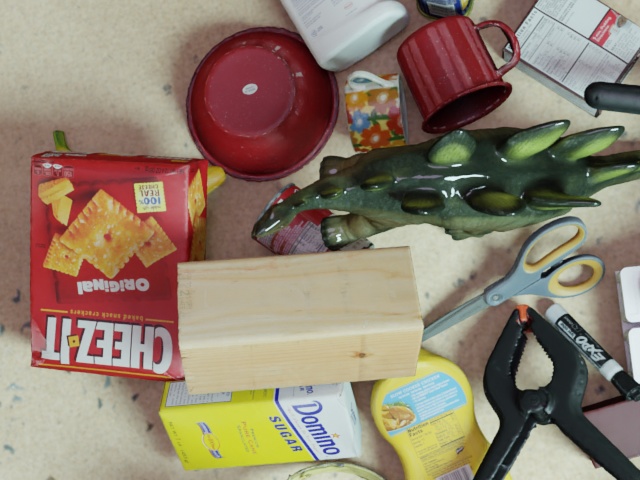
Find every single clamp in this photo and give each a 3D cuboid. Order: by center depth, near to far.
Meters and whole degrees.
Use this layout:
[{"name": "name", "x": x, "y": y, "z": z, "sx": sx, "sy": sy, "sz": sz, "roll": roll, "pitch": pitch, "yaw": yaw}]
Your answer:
[{"name": "clamp", "x": 0.320, "y": -0.117, "z": 0.927, "sx": 0.172, "sy": 0.120, "sz": 0.039, "roll": 29, "pitch": 130, "yaw": 50}, {"name": "clamp", "x": 0.204, "y": 0.152, "z": 0.945, "sx": 0.165, "sy": 0.036, "sz": 0.210, "roll": -7, "pitch": 56, "yaw": 22}]

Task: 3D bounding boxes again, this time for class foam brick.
[{"name": "foam brick", "x": 0.276, "y": 0.170, "z": 0.968, "sx": 0.078, "sy": 0.051, "sz": 0.053, "roll": -18, "pitch": 83, "yaw": 9}]

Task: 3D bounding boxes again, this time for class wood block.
[{"name": "wood block", "x": -0.020, "y": 0.072, "z": 0.950, "sx": 0.206, "sy": 0.091, "sz": 0.090, "roll": -4, "pitch": 54, "yaw": -4}]

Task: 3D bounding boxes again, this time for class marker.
[{"name": "marker", "x": 0.249, "y": 0.102, "z": 0.969, "sx": 0.020, "sy": 0.020, "sz": 0.121, "roll": -43, "pitch": 50, "yaw": 4}]

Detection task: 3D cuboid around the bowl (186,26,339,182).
[{"name": "bowl", "x": -0.064, "y": -0.142, "z": 1.064, "sx": 0.162, "sy": 0.055, "sz": 0.162, "roll": -1, "pitch": 84, "yaw": 10}]

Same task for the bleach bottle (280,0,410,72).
[{"name": "bleach bottle", "x": -0.014, "y": -0.297, "z": 1.063, "sx": 0.103, "sy": 0.068, "sz": 0.251, "roll": -33, "pitch": 77, "yaw": 21}]

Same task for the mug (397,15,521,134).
[{"name": "mug", "x": 0.133, "y": -0.164, "z": 1.008, "sx": 0.117, "sy": 0.093, "sz": 0.081, "roll": -30, "pitch": 74, "yaw": 26}]

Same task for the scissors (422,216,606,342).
[{"name": "scissors", "x": 0.185, "y": 0.056, "z": 1.010, "sx": 0.096, "sy": 0.016, "sz": 0.202, "roll": 31, "pitch": 119, "yaw": -23}]

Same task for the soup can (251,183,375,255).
[{"name": "soup can", "x": -0.007, "y": 0.001, "z": 1.032, "sx": 0.102, "sy": 0.068, "sz": 0.068, "roll": 37, "pitch": 92, "yaw": 12}]

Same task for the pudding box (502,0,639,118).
[{"name": "pudding box", "x": 0.244, "y": -0.185, "z": 1.018, "sx": 0.113, "sy": 0.039, "sz": 0.090, "roll": 36, "pitch": 93, "yaw": 14}]

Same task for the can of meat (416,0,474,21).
[{"name": "can of meat", "x": 0.125, "y": -0.270, "z": 1.026, "sx": 0.057, "sy": 0.084, "sz": 0.102, "roll": 15, "pitch": 88, "yaw": 12}]

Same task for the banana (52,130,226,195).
[{"name": "banana", "x": -0.196, "y": -0.062, "z": 1.090, "sx": 0.198, "sy": 0.037, "sz": 0.069, "roll": 14, "pitch": 89, "yaw": 12}]

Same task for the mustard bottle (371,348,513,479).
[{"name": "mustard bottle", "x": 0.101, "y": 0.166, "z": 0.998, "sx": 0.096, "sy": 0.058, "sz": 0.191, "roll": -24, "pitch": 80, "yaw": 2}]

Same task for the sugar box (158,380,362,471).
[{"name": "sugar box", "x": -0.054, "y": 0.171, "z": 1.011, "sx": 0.176, "sy": 0.093, "sz": 0.048, "roll": -6, "pitch": 41, "yaw": 12}]

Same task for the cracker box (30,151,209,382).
[{"name": "cracker box", "x": -0.197, "y": 0.024, "z": 1.042, "sx": 0.164, "sy": 0.072, "sz": 0.214, "roll": 5, "pitch": 99, "yaw": 12}]
